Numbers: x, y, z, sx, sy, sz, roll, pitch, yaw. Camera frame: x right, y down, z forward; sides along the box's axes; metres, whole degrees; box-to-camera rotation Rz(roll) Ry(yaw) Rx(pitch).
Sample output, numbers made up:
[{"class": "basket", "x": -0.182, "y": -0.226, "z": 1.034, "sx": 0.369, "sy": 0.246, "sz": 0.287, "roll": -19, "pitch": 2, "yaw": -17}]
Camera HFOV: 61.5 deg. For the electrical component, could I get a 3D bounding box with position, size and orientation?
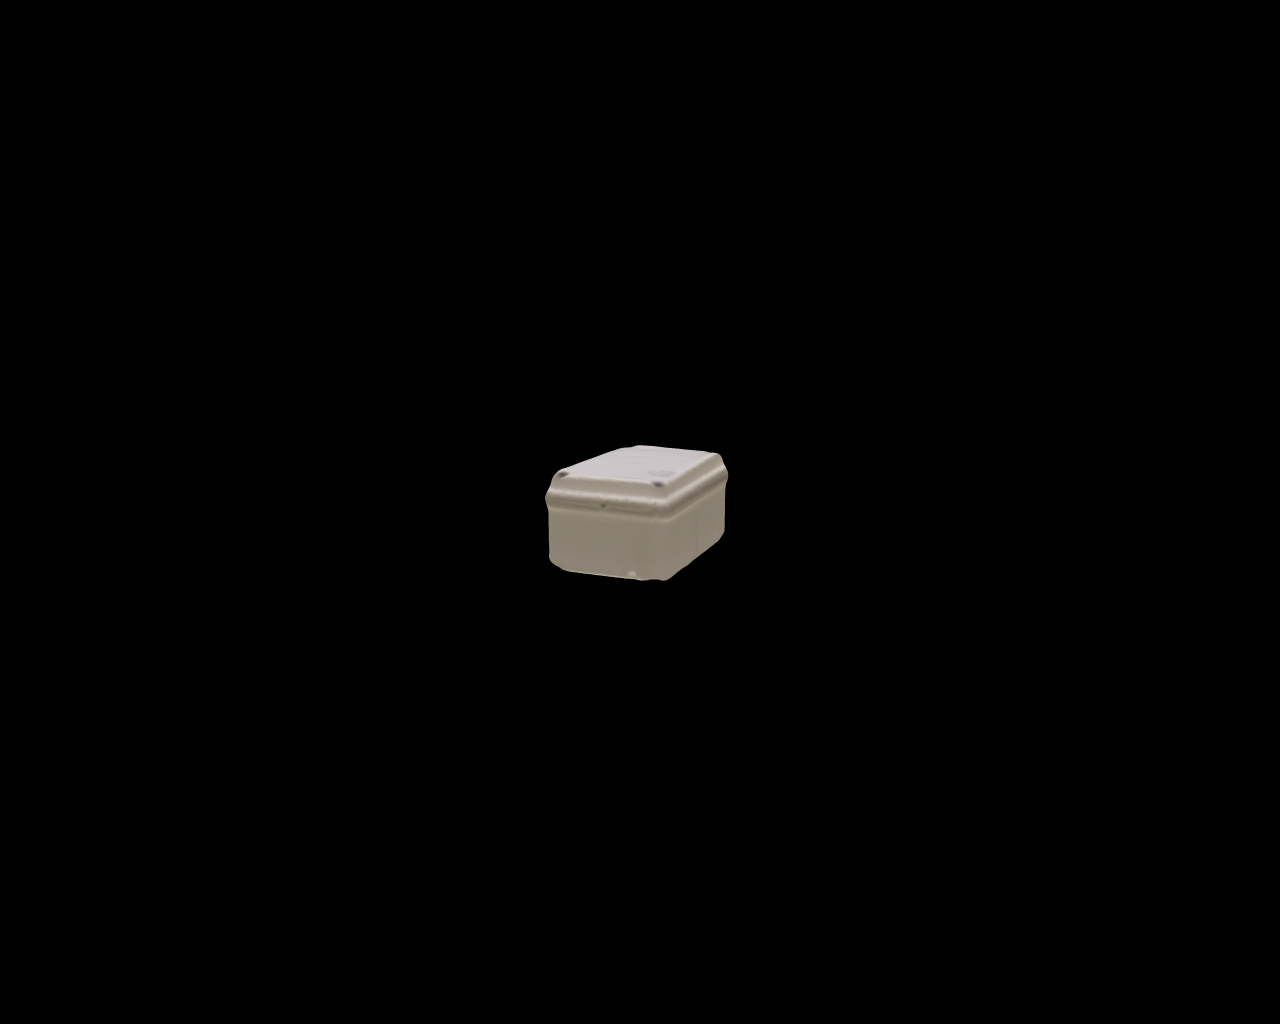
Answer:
[{"class": "electrical component", "x": 0.001, "y": -0.003, "z": 0.650, "sx": 0.078, "sy": 0.057, "sz": 0.113, "roll": 6, "pitch": 15, "yaw": 23}]
